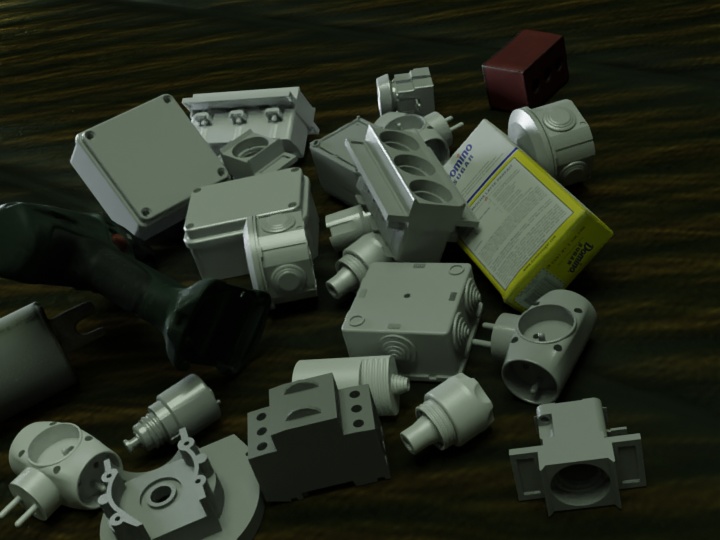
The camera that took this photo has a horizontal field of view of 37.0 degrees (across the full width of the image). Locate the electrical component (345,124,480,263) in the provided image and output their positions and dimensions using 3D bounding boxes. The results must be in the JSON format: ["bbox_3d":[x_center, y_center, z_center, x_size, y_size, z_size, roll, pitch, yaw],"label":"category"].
[{"bbox_3d":[0.037,-0.062,0.887,0.079,0.063,0.121,3,34,-22],"label":"electrical component"}]

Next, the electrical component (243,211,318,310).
[{"bbox_3d":[-0.067,-0.009,0.901,0.051,0.080,0.080,-11,36,-1],"label":"electrical component"}]

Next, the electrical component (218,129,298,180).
[{"bbox_3d":[-0.098,-0.096,1.041,0.081,0.063,0.042,23,51,41],"label":"electrical component"}]

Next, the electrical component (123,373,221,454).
[{"bbox_3d":[-0.140,0.110,0.802,0.078,0.040,0.040,-33,39,-22],"label":"electrical component"}]

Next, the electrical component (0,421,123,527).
[{"bbox_3d":[-0.225,0.153,0.776,0.077,0.044,0.079,13,45,35],"label":"electrical component"}]

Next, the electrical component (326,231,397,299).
[{"bbox_3d":[0.000,0.000,0.892,0.062,0.043,0.043,-37,40,-23],"label":"electrical component"}]

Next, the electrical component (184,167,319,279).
[{"bbox_3d":[-0.097,-0.043,0.975,0.113,0.057,0.078,-11,36,8],"label":"electrical component"}]

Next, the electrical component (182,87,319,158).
[{"bbox_3d":[-0.114,-0.147,1.110,0.121,0.078,0.063,0,68,21],"label":"electrical component"}]

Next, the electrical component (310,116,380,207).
[{"bbox_3d":[0.001,-0.096,1.004,0.062,0.061,0.096,-32,39,-21],"label":"electrical component"}]

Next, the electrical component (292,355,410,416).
[{"bbox_3d":[-0.004,0.085,0.780,0.081,0.043,0.043,-5,37,17],"label":"electrical component"}]

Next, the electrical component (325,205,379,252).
[{"bbox_3d":[-0.003,-0.038,0.948,0.046,0.040,0.040,-16,35,10],"label":"electrical component"}]

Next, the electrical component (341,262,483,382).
[{"bbox_3d":[0.040,0.037,0.821,0.100,0.048,0.099,1,39,21],"label":"electrical component"}]

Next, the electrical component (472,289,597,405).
[{"bbox_3d":[0.120,0.051,0.774,0.079,0.044,0.077,9,43,31],"label":"electrical component"}]

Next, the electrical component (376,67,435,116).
[{"bbox_3d":[0.047,-0.181,1.113,0.055,0.048,0.066,-7,36,0],"label":"electrical component"}]

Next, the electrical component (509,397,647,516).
[{"bbox_3d":[0.137,0.117,0.684,0.081,0.042,0.063,-9,33,10],"label":"electrical component"}]

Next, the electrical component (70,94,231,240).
[{"bbox_3d":[-0.199,-0.096,1.024,0.109,0.056,0.108,-33,83,-33],"label":"electrical component"}]

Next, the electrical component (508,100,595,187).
[{"bbox_3d":[0.165,-0.107,0.939,0.051,0.080,0.080,-18,35,-11],"label":"electrical component"}]

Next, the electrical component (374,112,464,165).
[{"bbox_3d":[0.062,-0.128,1.036,0.079,0.044,0.077,-29,37,-17],"label":"electrical component"}]

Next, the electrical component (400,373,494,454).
[{"bbox_3d":[0.057,0.102,0.733,0.062,0.043,0.043,-31,38,-17],"label":"electrical component"}]
